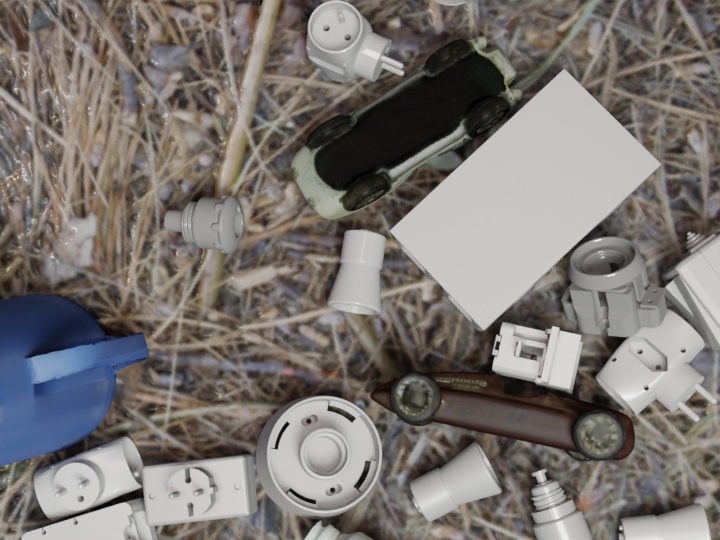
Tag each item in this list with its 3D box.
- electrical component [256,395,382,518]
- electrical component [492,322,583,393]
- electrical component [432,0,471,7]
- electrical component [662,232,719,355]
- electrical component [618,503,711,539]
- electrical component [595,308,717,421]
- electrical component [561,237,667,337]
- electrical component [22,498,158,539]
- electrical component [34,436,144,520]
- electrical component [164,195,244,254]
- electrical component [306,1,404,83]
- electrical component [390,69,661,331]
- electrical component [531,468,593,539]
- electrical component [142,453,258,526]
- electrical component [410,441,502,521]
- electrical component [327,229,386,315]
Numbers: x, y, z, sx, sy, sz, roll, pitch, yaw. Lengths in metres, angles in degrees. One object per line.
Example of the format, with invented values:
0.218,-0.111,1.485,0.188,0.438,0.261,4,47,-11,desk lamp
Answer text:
-0.032,0.148,0.855,0.099,0.064,0.099,2,78,-8,electrical component
0.136,0.066,0.832,0.064,0.081,0.042,13,82,15,electrical component
0.076,-0.253,0.889,0.078,0.057,0.058,22,85,7,electrical component
0.277,0.015,0.834,0.061,0.061,0.096,-35,81,0,electrical component
0.233,0.205,0.825,0.065,0.044,0.044,-9,82,9,electrical component
0.238,0.083,0.833,0.077,0.043,0.079,-45,64,-2,electrical component
0.193,0.012,0.830,0.078,0.057,0.058,4,39,33,electrical component
-0.211,0.218,0.853,0.089,0.055,0.050,-18,81,2,electrical component
-0.218,0.167,0.848,0.077,0.079,0.043,-21,88,2,electrical component
-0.129,-0.039,0.886,0.062,0.048,0.048,4,83,13,electrical component
0.000,-0.178,0.876,0.079,0.077,0.043,25,85,7,electrical component
0.129,-0.052,0.856,0.186,0.060,0.105,-43,81,-1,electrical component
0.153,0.193,0.833,0.040,0.040,0.078,-21,81,2,electrical component
-0.129,0.173,0.842,0.083,0.075,0.047,-7,82,4,electrical component
0.072,0.169,0.843,0.065,0.044,0.044,-28,81,5,electrical component
0.000,0.000,0.872,0.044,0.044,0.065,8,79,6,electrical component
